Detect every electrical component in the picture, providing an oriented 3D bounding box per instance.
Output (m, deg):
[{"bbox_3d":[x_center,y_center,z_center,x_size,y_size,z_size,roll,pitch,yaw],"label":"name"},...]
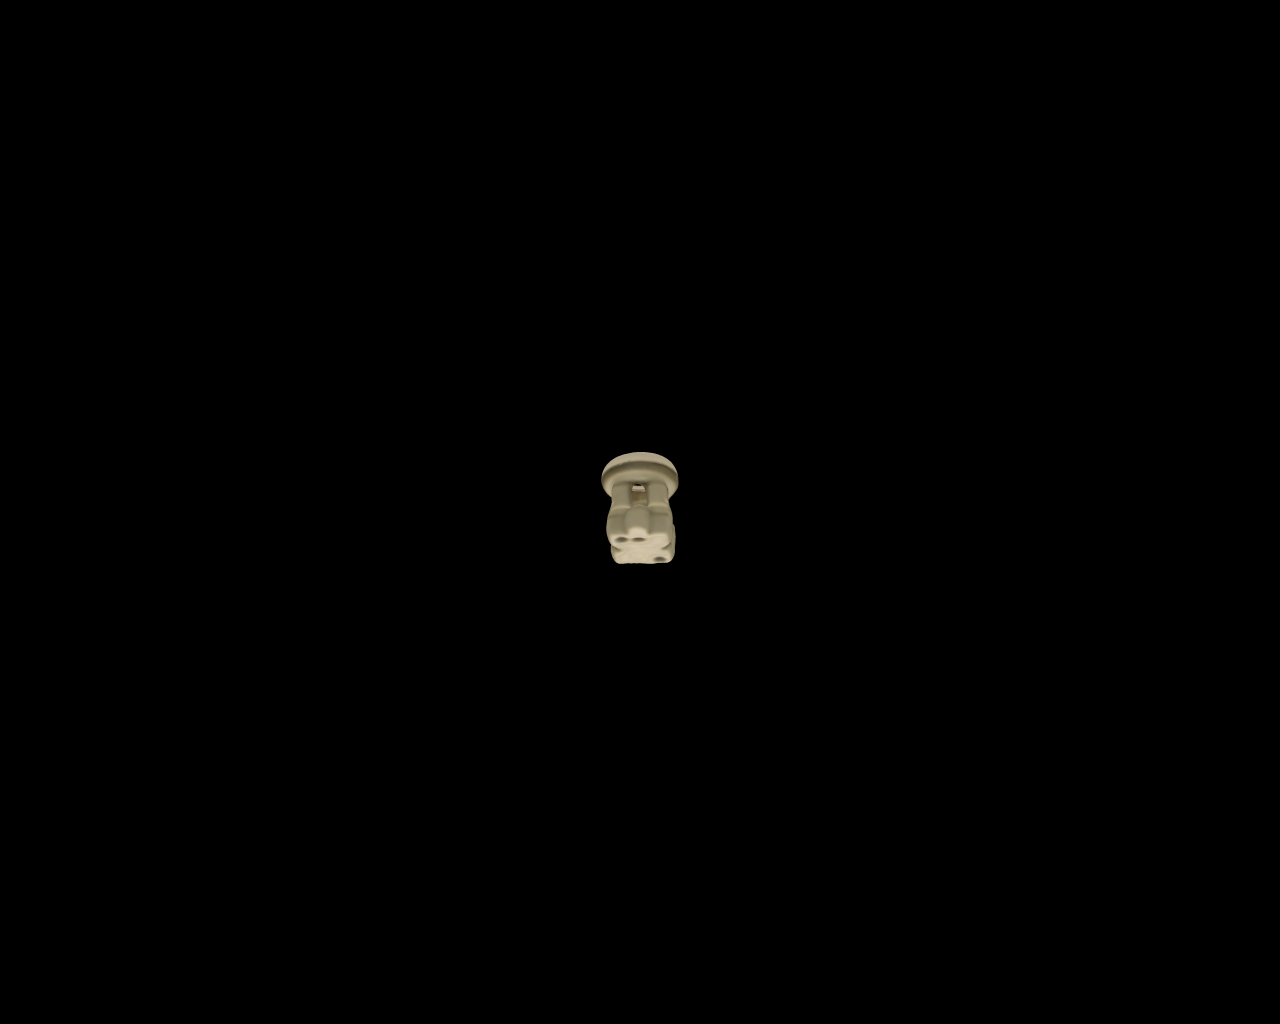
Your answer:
[{"bbox_3d":[0.001,-0.003,0.650,0.048,0.055,0.066,-2,-27,3],"label":"electrical component"}]
